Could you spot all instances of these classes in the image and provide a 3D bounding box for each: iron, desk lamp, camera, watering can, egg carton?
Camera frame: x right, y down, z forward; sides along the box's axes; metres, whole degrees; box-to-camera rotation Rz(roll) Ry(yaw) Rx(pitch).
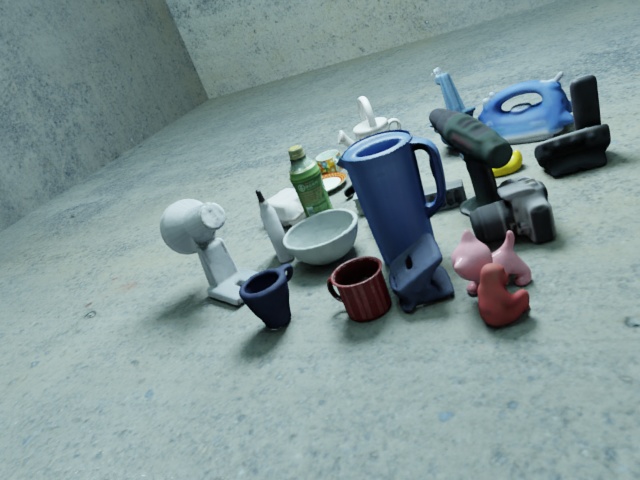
[{"bbox_3d":[0.487,-0.322,1.410,0.257,0.142,0.119,-5,29,31],"label":"iron"},{"bbox_3d":[-0.230,0.012,1.224,0.202,0.214,0.118,9,39,48],"label":"desk lamp"},{"bbox_3d":[0.340,-0.056,1.040,0.136,0.101,0.143,-17,25,11],"label":"camera"},{"bbox_3d":[0.136,-0.300,1.584,0.173,0.194,0.100,-31,27,-20],"label":"watering can"},{"bbox_3d":[-0.077,-0.082,1.464,0.107,0.069,0.149,-37,29,-30],"label":"egg carton"}]

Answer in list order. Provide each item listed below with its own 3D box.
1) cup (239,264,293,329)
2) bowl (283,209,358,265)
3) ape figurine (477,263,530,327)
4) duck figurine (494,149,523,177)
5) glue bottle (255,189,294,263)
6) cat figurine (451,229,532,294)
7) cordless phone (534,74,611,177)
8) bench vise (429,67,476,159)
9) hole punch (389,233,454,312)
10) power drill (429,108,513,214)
[{"bbox_3d":[-0.082,0.107,1.057,0.091,0.095,0.118,7,37,46],"label":"cup"},{"bbox_3d":[0.011,0.004,1.213,0.167,0.075,0.167,-18,25,9],"label":"bowl"},{"bbox_3d":[0.263,0.075,0.848,0.076,0.092,0.077,-29,26,-16],"label":"ape figurine"},{"bbox_3d":[0.399,-0.195,1.292,0.104,0.086,0.078,-5,29,31],"label":"duck figurine"},{"bbox_3d":[-0.106,-0.036,1.271,0.037,0.173,0.078,-24,25,-4],"label":"glue bottle"},{"bbox_3d":[0.261,0.032,0.906,0.128,0.118,0.067,-27,25,-11],"label":"cat figurine"},{"bbox_3d":[0.507,-0.236,1.169,0.147,0.185,0.094,-17,25,11],"label":"cordless phone"},{"bbox_3d":[0.350,-0.321,1.424,0.122,0.220,0.206,-31,26,-19],"label":"bench vise"},{"bbox_3d":[0.164,0.053,0.973,0.101,0.091,0.108,-19,25,6],"label":"hole punch"},{"bbox_3d":[0.301,-0.151,1.134,0.076,0.209,0.229,-27,25,-10],"label":"power drill"}]
